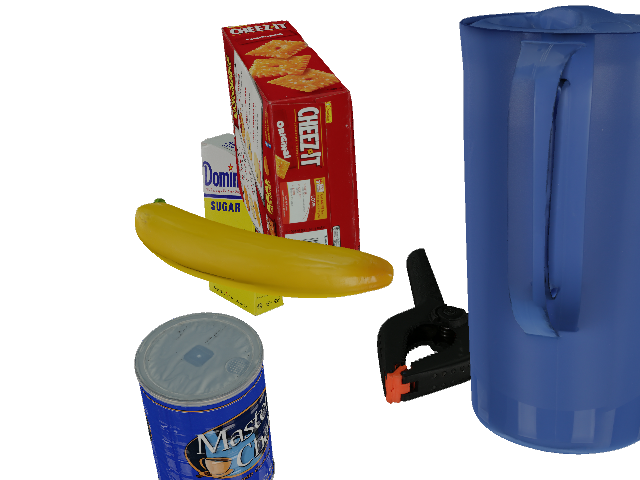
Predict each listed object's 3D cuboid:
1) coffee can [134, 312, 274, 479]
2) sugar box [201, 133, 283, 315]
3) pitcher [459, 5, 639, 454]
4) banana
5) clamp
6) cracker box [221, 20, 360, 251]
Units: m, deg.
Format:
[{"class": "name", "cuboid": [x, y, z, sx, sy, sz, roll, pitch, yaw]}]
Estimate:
[{"class": "coffee can", "cuboid": [-0.093, 0.145, 0.887, 0.103, 0.140, 0.103, -2, 37, 1]}, {"class": "sugar box", "cuboid": [-0.084, -0.018, 1.136, 0.048, 0.176, 0.093, -21, 28, -35]}, {"class": "pitcher", "cuboid": [0.138, -0.006, 0.595, 0.149, 0.243, 0.145, -7, 17, -19]}, {"class": "banana", "cuboid": [-0.052, 0.003, 0.687, 0.198, 0.037, 0.069, 18, 35, 29]}, {"class": "clamp", "cuboid": [0.103, 0.071, 0.917, 0.165, 0.036, 0.209, 20, 35, 33]}, {"class": "cracker box", "cuboid": [-0.027, -0.080, 0.905, 0.072, 0.164, 0.214, -9, 27, -10]}]
